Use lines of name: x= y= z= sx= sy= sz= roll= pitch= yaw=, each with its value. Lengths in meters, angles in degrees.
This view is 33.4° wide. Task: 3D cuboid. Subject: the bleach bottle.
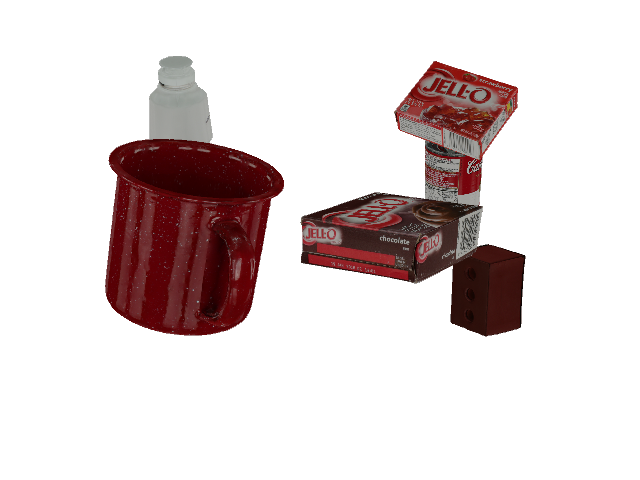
bleach bottle: x=-0.123 y=-0.047 z=0.967 sx=0.068 sy=0.251 sz=0.102 roll=-4 pitch=31 yaw=-8

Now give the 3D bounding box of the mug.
mug: x=-0.066 y=0.003 z=0.567 sx=0.093 sy=0.081 sz=0.117 roll=-4 pitch=26 yaw=-33

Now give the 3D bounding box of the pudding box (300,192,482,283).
pudding box: x=0.051 y=-0.005 z=0.751 sx=0.090 sy=0.039 sz=0.113 roll=10 pitch=14 yaw=29

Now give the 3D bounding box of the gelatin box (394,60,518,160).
gelatin box: x=0.123 y=-0.120 z=0.971 sx=0.089 sy=0.073 sz=0.030 roll=24 pitch=-29 yaw=26

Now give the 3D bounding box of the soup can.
soup can: x=0.155 y=-0.068 z=1.256 sx=0.068 sy=0.102 sz=0.068 roll=0 pitch=27 yaw=0

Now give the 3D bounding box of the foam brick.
foam brick: x=0.166 y=0.049 z=1.061 sx=0.051 sy=0.078 sz=0.053 roll=-12 pitch=20 yaw=-36
